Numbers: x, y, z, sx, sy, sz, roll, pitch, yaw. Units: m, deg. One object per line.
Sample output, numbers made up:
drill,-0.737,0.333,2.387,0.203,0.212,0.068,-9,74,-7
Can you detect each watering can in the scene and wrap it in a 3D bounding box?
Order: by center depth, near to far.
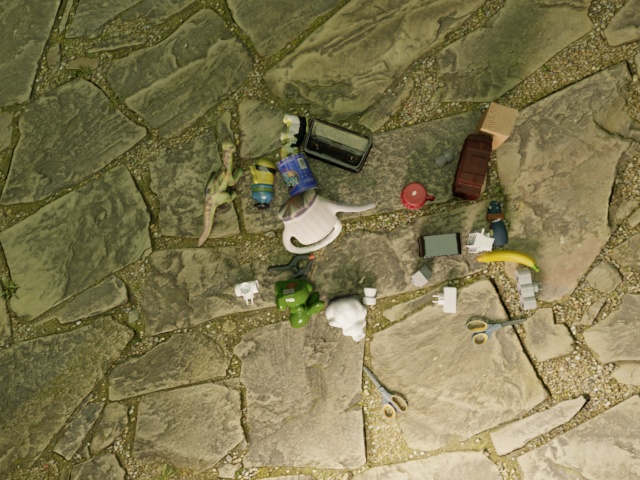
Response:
watering can,0.005,-0.089,1.759,0.346,0.106,0.220,-35,124,8

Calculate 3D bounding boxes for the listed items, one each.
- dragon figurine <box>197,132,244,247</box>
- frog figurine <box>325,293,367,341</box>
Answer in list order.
dragon figurine,-0.369,-0.170,1.780,0.122,0.242,0.412,18,86,3
frog figurine,0.094,0.265,1.743,0.138,0.120,0.162,-13,72,-13
